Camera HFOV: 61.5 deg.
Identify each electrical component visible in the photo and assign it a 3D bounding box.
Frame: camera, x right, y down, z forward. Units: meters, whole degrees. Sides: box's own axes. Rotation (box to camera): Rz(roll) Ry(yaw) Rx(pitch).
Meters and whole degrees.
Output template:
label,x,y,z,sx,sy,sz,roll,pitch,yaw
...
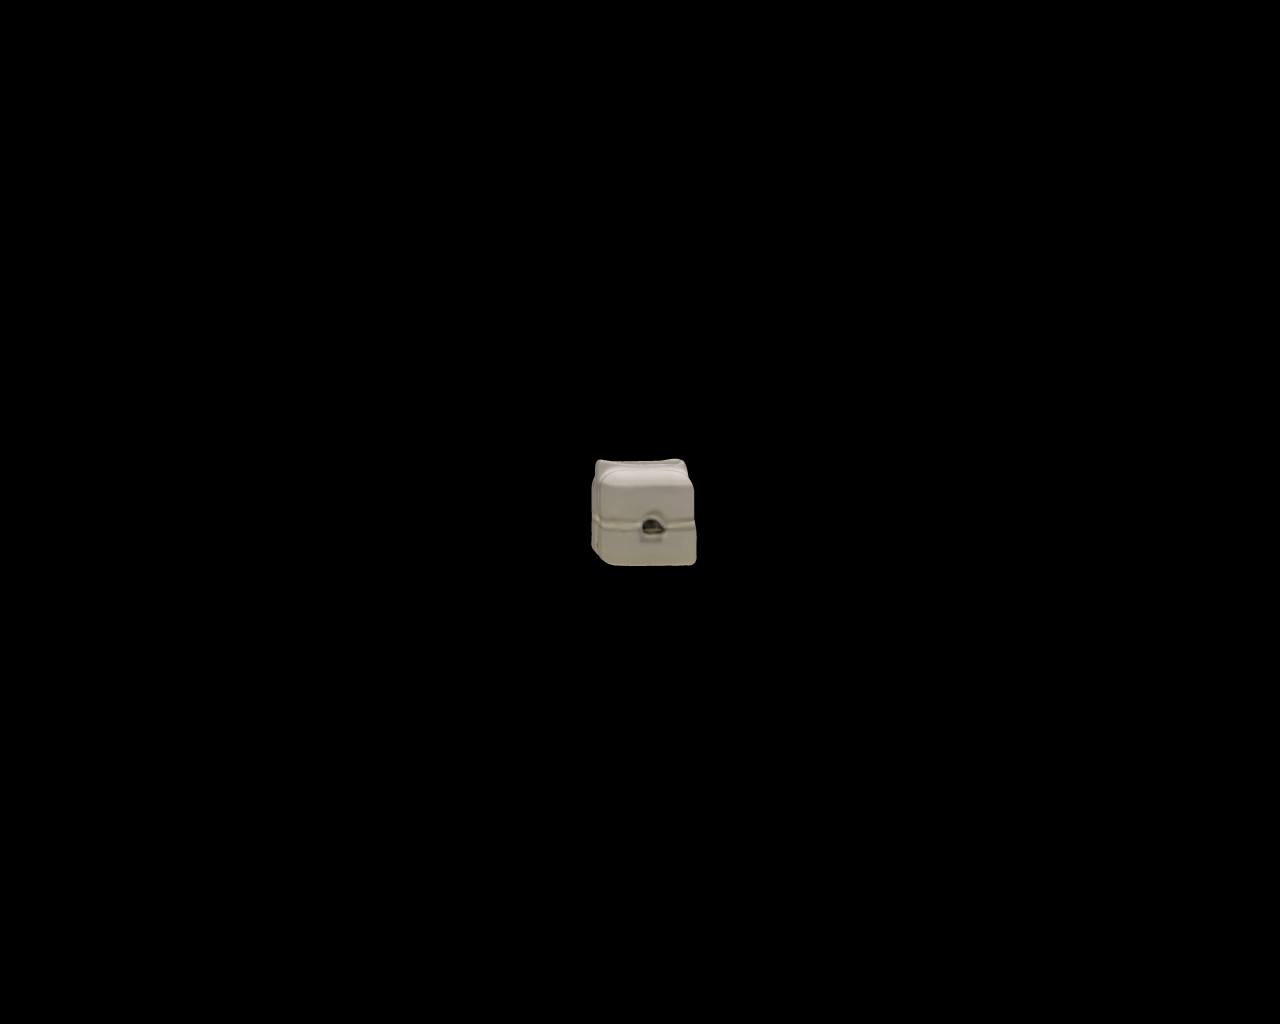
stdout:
label,x,y,z,sx,sy,sz,roll,pitch,yaw
electrical component,0.001,-0.003,0.650,0.054,0.059,0.095,-1,5,-7
